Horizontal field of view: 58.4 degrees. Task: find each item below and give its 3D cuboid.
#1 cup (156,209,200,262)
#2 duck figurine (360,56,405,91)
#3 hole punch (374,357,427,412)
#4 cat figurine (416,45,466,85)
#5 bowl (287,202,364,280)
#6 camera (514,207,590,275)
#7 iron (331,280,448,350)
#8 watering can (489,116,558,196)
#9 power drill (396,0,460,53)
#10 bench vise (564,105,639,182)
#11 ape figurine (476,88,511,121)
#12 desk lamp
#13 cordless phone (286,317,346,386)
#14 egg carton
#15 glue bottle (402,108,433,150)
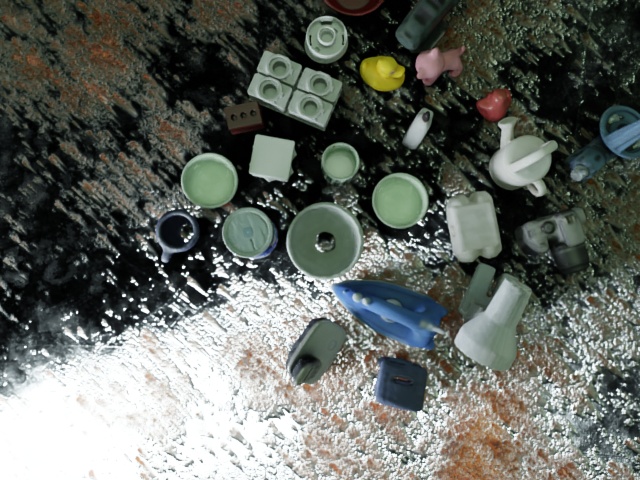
[{"bbox_3d":[-0.304,-0.005,1.241,0.091,0.095,0.118,23,87,1],"label":"cup"},{"bbox_3d":[0.141,-0.379,1.268,0.104,0.086,0.077,18,87,1],"label":"duck figurine"},{"bbox_3d":[0.171,0.308,1.231,0.108,0.091,0.101,13,87,0],"label":"hole punch"},{"bbox_3d":[0.259,-0.391,1.254,0.128,0.117,0.067,-22,87,-1],"label":"cat figurine"},{"bbox_3d":[0.012,0.004,1.253,0.167,0.074,0.167,0,87,0],"label":"bowl"},{"bbox_3d":[0.521,0.009,1.245,0.143,0.101,0.137,-19,87,-1],"label":"camera"},{"bbox_3d":[0.144,0.148,1.214,0.258,0.141,0.119,21,87,1],"label":"iron"},{"bbox_3d":[0.427,-0.174,1.206,0.173,0.194,0.101,40,88,2],"label":"watering can"},{"bbox_3d":[0.244,-0.488,1.213,0.075,0.208,0.230,39,88,2],"label":"power drill"},{"bbox_3d":[0.629,-0.199,1.197,0.121,0.219,0.207,30,87,1],"label":"bench vise"},{"bbox_3d":[0.388,-0.306,1.264,0.078,0.092,0.076,-4,87,0],"label":"ape figurine"},{"bbox_3d":[0.355,0.153,1.179,0.118,0.213,0.203,23,87,1],"label":"desk lamp"},{"bbox_3d":[-0.010,0.236,1.186,0.094,0.185,0.148,30,87,1],"label":"cordless phone"},{"bbox_3d":[0.336,-0.029,1.261,0.107,0.069,0.150,-11,87,-1],"label":"egg carton"},{"bbox_3d":[0.215,-0.246,1.219,0.037,0.173,0.078,24,87,1],"label":"glue bottle"}]
